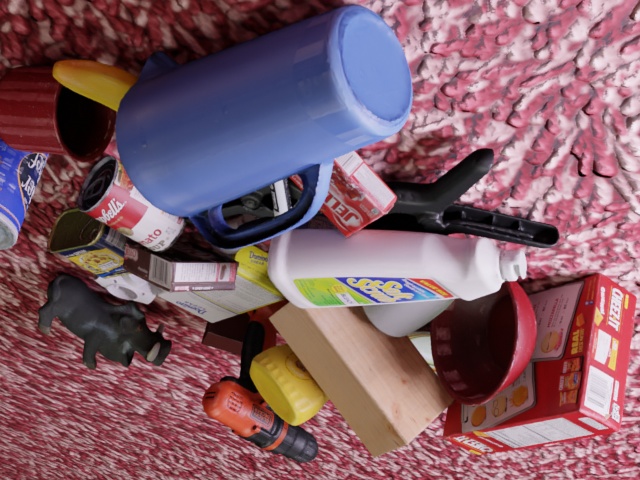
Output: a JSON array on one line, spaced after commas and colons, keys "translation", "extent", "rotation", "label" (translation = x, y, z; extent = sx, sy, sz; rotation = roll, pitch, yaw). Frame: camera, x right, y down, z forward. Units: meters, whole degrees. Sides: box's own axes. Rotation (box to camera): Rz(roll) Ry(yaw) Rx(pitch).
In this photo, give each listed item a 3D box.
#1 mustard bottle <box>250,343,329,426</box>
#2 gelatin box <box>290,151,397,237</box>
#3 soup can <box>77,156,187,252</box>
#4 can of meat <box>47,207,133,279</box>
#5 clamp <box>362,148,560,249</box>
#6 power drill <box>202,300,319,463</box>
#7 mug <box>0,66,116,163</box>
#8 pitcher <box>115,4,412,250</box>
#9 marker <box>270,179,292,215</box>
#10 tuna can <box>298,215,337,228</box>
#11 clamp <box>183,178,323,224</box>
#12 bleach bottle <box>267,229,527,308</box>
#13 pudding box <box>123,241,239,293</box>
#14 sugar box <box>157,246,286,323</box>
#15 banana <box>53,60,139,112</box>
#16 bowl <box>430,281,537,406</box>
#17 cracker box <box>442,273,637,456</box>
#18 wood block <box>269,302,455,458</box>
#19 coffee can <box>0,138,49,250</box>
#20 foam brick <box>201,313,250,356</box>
[{"translation": [0.015, 0.146, 1.314], "extent": [0.096, 0.191, 0.058], "rotation": [46, 145, 27], "label": "mustard bottle"}, {"translation": [0.021, -0.051, 1.036], "extent": [0.089, 0.030, 0.073], "rotation": [47, 146, -8], "label": "gelatin box"}, {"translation": [-0.202, -0.038, 1.160], "extent": [0.102, 0.068, 0.069], "rotation": [33, 147, -34], "label": "soup can"}, {"translation": [-0.260, 0.003, 1.277], "extent": [0.102, 0.057, 0.083], "rotation": [-10, 146, 40], "label": "can of meat"}, {"translation": [0.113, -0.035, 1.050], "extent": [0.210, 0.036, 0.164], "rotation": [-1, 150, 29], "label": "clamp"}, {"translation": [-0.054, 0.174, 1.361], "extent": [0.057, 0.187, 0.184], "rotation": [-16, 139, 42], "label": "power drill"}, {"translation": [-0.246, -0.122, 1.013], "extent": [0.082, 0.093, 0.117], "rotation": [6, -174, 25], "label": "mug"}, {"translation": [-0.043, -0.098, 0.898], "extent": [0.243, 0.145, 0.149], "rotation": [-15, 139, 38], "label": "pitcher"}, {"translation": [-0.042, -0.067, 1.043], "extent": [0.020, 0.020, 0.121], "rotation": [6, 132, 15], "label": "marker"}, {"translation": [-0.008, 0.001, 1.180], "extent": [0.086, 0.033, 0.086], "rotation": [11, 153, 5], "label": "tuna can"}, {"translation": [-0.074, -0.045, 1.113], "extent": [0.171, 0.039, 0.120], "rotation": [15, 149, 3], "label": "clamp"}, {"translation": [0.080, 0.025, 1.080], "extent": [0.251, 0.068, 0.102], "rotation": [-3, 150, 25], "label": "bleach bottle"}, {"translation": [-0.161, 0.029, 1.222], "extent": [0.089, 0.039, 0.114], "rotation": [-1, -165, -39], "label": "pudding box"}, {"translation": [-0.116, 0.053, 1.317], "extent": [0.093, 0.048, 0.177], "rotation": [30, 152, -30], "label": "sugar box"}, {"translation": [-0.169, -0.112, 0.997], "extent": [0.069, 0.037, 0.197], "rotation": [-33, 141, 2], "label": "banana"}, {"translation": [0.186, 0.100, 1.161], "extent": [0.055, 0.162, 0.162], "rotation": [6, 158, -26], "label": "bowl"}, {"translation": [0.243, 0.144, 1.191], "extent": [0.072, 0.164, 0.214], "rotation": [30, 149, -24], "label": "cracker box"}, {"translation": [0.048, 0.137, 1.240], "extent": [0.206, 0.090, 0.091], "rotation": [52, 148, 3], "label": "wood block"}, {"translation": [-0.331, -0.075, 1.070], "extent": [0.103, 0.140, 0.103], "rotation": [11, 153, 5], "label": "coffee can"}, {"translation": [-0.114, 0.120, 1.433], "extent": [0.078, 0.053, 0.051], "rotation": [19, 153, -9], "label": "foam brick"}]
